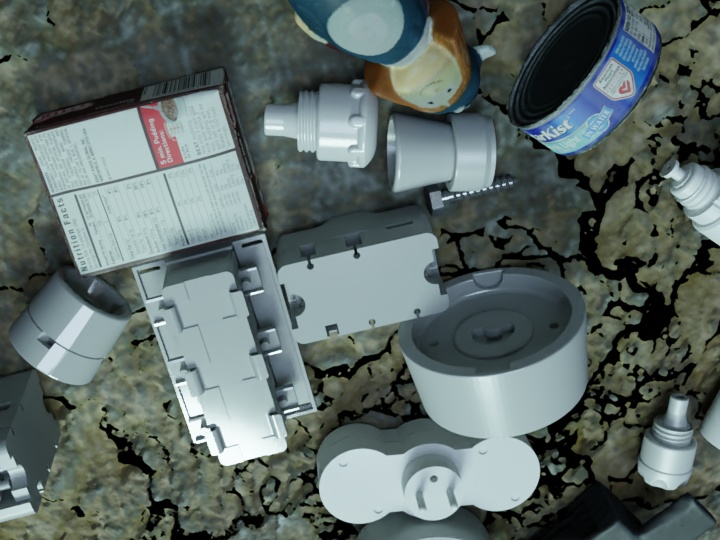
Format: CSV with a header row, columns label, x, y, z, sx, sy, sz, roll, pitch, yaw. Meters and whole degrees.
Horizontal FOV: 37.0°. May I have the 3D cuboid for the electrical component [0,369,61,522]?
label,x,y,z,sx,sy,sz,roll,pitch,yaw
electrical component,-0.216,0.104,0.625,0.056,0.089,0.050,-15,114,0

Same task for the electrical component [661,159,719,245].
label,x,y,z,sx,sy,sz,roll,pitch,yaw
electrical component,0.211,-0.040,0.634,0.078,0.040,0.040,31,106,-17

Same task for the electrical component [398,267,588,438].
label,x,y,z,sx,sy,sz,roll,pitch,yaw
electrical component,0.081,0.052,0.627,0.108,0.108,0.060,-15,120,1

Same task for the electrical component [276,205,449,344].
label,x,y,z,sx,sy,sz,roll,pitch,yaw
electrical component,0.000,0.000,0.621,0.089,0.055,0.050,-13,113,0

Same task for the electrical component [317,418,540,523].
label,x,y,z,sx,sy,sz,roll,pitch,yaw
electrical component,0.044,0.130,0.668,0.138,0.073,0.052,-4,108,-4

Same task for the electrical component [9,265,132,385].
label,x,y,z,sx,sy,sz,roll,pitch,yaw
electrical component,-0.165,0.030,0.619,0.055,0.055,0.047,34,102,-18

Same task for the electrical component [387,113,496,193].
label,x,y,z,sx,sy,sz,roll,pitch,yaw
electrical component,0.045,-0.066,0.604,0.055,0.045,0.045,-1,113,-6

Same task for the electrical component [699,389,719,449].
label,x,y,z,sx,sy,sz,roll,pitch,yaw
electrical component,0.255,0.077,0.686,0.043,0.043,0.081,17,110,-12

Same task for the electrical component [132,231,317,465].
label,x,y,z,sx,sy,sz,roll,pitch,yaw
electrical component,-0.077,0.047,0.629,0.079,0.063,0.121,-15,113,0

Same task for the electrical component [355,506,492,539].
label,x,y,z,sx,sy,sz,roll,pitch,yaw
electrical component,0.043,0.202,0.708,0.108,0.060,0.108,-2,113,-5

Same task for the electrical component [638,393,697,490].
label,x,y,z,sx,sy,sz,roll,pitch,yaw
electrical component,0.202,0.110,0.699,0.035,0.035,0.061,3,110,-7

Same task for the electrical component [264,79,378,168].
label,x,y,z,sx,sy,sz,roll,pitch,yaw
electrical component,-0.021,-0.081,0.592,0.062,0.048,0.048,3,113,0
